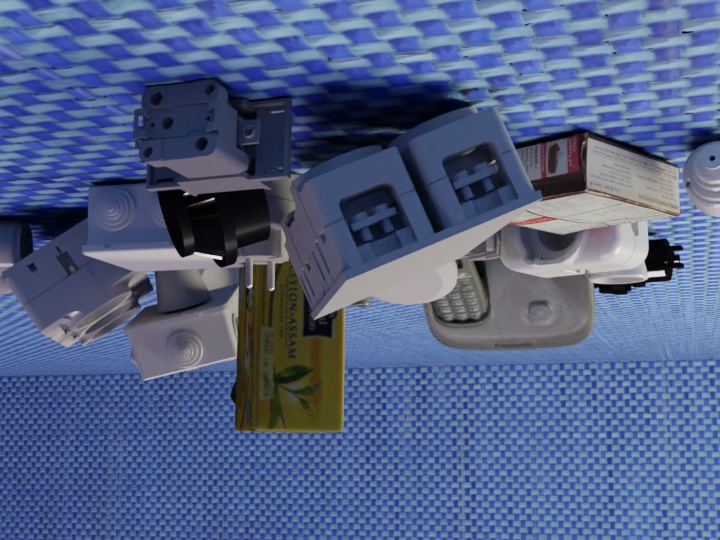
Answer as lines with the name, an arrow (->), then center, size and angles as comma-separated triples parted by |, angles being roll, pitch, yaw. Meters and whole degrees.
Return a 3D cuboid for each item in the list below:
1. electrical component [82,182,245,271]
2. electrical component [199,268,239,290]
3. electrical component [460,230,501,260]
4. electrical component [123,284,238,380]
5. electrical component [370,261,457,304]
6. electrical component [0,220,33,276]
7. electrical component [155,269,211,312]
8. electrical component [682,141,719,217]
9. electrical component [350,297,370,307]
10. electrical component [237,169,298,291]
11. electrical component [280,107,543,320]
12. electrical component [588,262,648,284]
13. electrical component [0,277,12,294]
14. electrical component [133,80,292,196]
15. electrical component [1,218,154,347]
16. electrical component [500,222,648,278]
electrical component -> -0.135, -0.030, 0.755 | 0.100, 0.048, 0.100 | -2, 171, 12
electrical component -> -0.135, 0.020, 0.991 | 0.080, 0.080, 0.051 | 6, 174, -37
electrical component -> 0.082, -0.032, 0.760 | 0.040, 0.046, 0.040 | 0, 171, 0
electrical component -> -0.142, 0.052, 0.904 | 0.100, 0.048, 0.099 | -14, -171, 3
electrical component -> 0.032, -0.013, 0.791 | 0.080, 0.051, 0.080 | 5, 148, 3
electrical component -> -0.292, -0.017, 0.851 | 0.055, 0.045, 0.045 | 0, 171, -3
electrical component -> -0.152, -0.003, 0.879 | 0.044, 0.065, 0.044 | -14, -171, 2
electrical component -> 0.209, -0.056, 0.626 | 0.040, 0.040, 0.078 | -4, 171, 22
electrical component -> 0.000, 0.000, 0.917 | 0.048, 0.062, 0.048 | 0, 172, 0
electrical component -> -0.065, -0.025, 0.705 | 0.047, 0.075, 0.083 | -9, 168, 44
electrical component -> 0.018, -0.029, 0.608 | 0.105, 0.060, 0.186 | -23, 175, -10
electrical component -> 0.196, -0.019, 0.820 | 0.045, 0.055, 0.045 | 0, 171, 0
electrical component -> -0.329, -0.004, 0.948 | 0.062, 0.048, 0.048 | 2, 174, 33
electrical component -> -0.077, -0.066, 0.543 | 0.081, 0.042, 0.064 | -4, 169, 19
electrical component -> -0.221, 0.014, 0.872 | 0.089, 0.061, 0.150 | -34, 177, -11
electrical component -> 0.150, -0.027, 0.771 | 0.095, 0.053, 0.059 | -7, 169, 38
